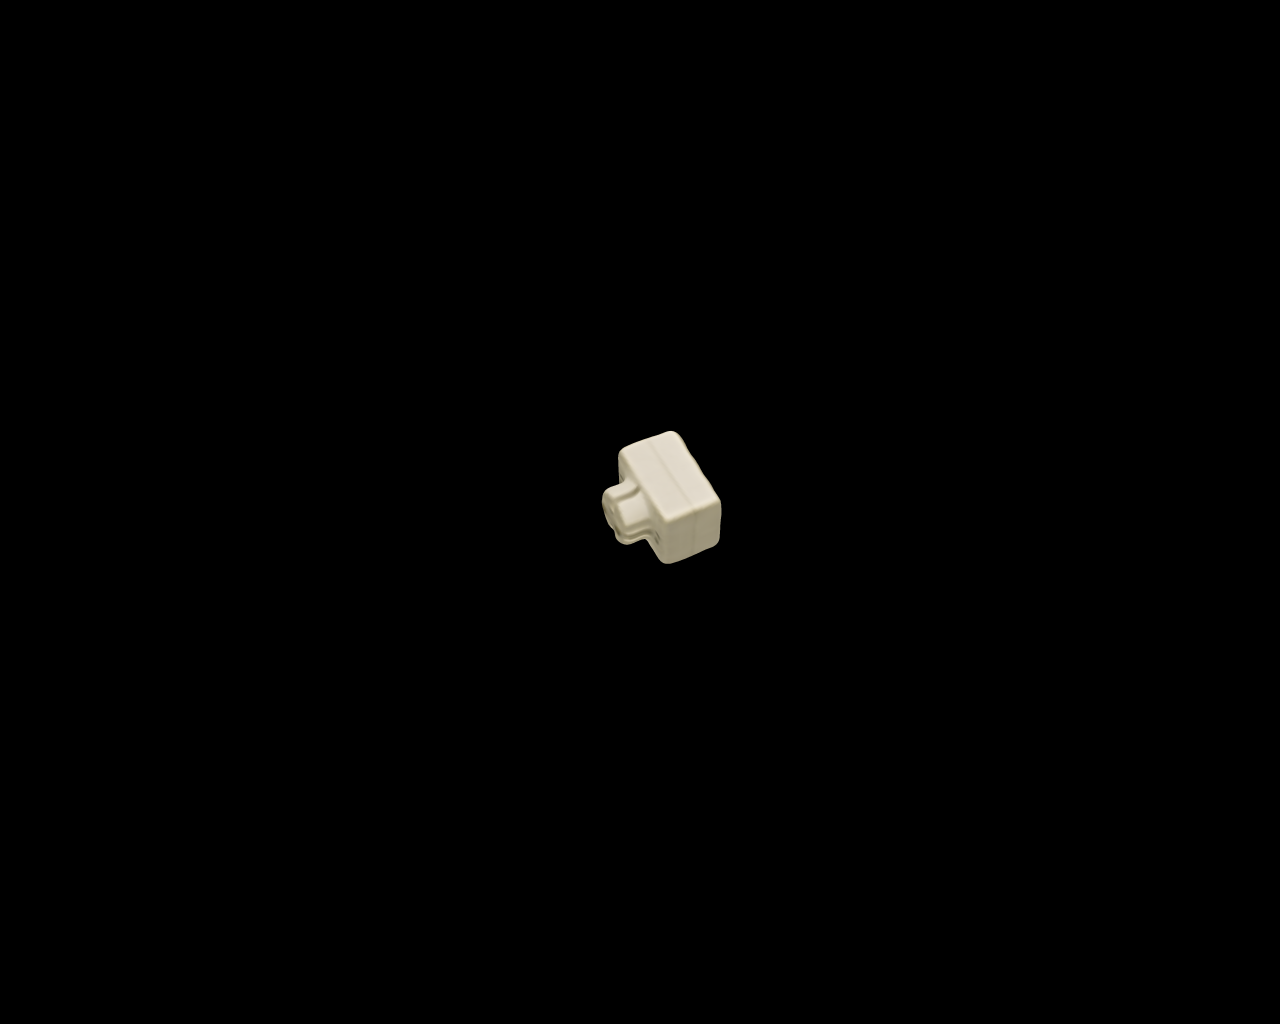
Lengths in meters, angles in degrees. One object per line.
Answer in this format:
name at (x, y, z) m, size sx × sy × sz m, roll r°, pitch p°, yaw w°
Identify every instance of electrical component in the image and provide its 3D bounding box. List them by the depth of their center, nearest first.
electrical component at (0.001, -0.003, 0.650) m, size 0.077 × 0.066 × 0.047 m, roll -21°, pitch -36°, yaw -16°
